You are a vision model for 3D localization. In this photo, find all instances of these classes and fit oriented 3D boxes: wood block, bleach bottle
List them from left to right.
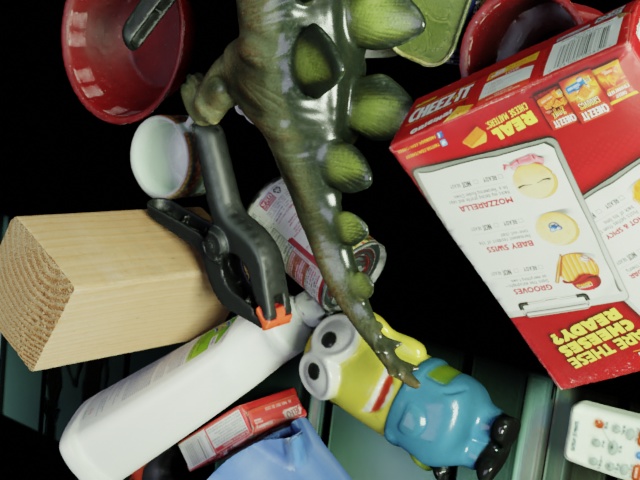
[{"bbox_3d":[-0.166,0.034,0.900,0.090,0.205,0.091,44,119,26],"label":"wood block"},{"bbox_3d":[-0.099,0.117,0.903,0.251,0.102,0.068,-33,105,17],"label":"bleach bottle"}]

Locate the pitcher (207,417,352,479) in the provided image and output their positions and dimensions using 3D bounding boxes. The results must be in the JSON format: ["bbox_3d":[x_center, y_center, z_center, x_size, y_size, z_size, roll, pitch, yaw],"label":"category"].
[{"bbox_3d":[0.008,0.276,0.845,0.145,0.149,0.243,-41,69,-2],"label":"pitcher"}]

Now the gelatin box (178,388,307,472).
[{"bbox_3d":[-0.066,0.164,0.919,0.089,0.073,0.030,-35,74,34],"label":"gelatin box"}]

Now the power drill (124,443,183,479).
[{"bbox_3d":[-0.157,0.269,1.008,0.185,0.057,0.188,-49,65,29],"label":"power drill"}]

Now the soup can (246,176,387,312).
[{"bbox_3d":[-0.006,0.001,0.860,0.102,0.068,0.069,41,117,29],"label":"soup can"}]

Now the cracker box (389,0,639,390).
[{"bbox_3d":[0.171,-0.020,0.657,0.164,0.072,0.213,-22,116,38],"label":"cracker box"}]

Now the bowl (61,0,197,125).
[{"bbox_3d":[-0.164,-0.186,0.974,0.162,0.055,0.162,4,96,38],"label":"bowl"}]

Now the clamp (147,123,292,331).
[{"bbox_3d":[-0.073,-0.010,0.847,0.171,0.039,0.120,48,138,22],"label":"clamp"}]

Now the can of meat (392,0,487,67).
[{"bbox_3d":[0.103,-0.172,0.749,0.058,0.083,0.102,29,112,33],"label":"can of meat"}]

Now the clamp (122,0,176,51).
[{"bbox_3d":[-0.092,-0.254,0.890,0.164,0.036,0.210,-7,84,4],"label":"clamp"}]

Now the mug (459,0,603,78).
[{"bbox_3d":[0.163,-0.122,0.708,0.117,0.081,0.093,-16,84,38],"label":"mug"}]
